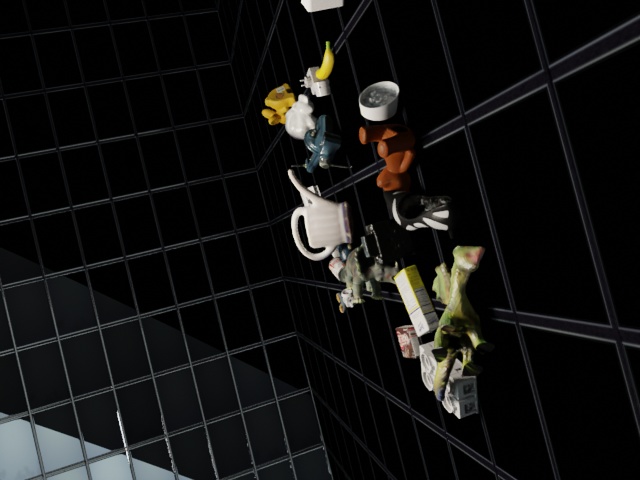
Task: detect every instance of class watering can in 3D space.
[{"bbox_3d":[0.006,-0.092,1.820,0.105,0.224,0.343,-90,-8,-71],"label":"watering can"}]

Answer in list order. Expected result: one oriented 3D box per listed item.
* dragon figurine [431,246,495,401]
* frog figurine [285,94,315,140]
[{"bbox_3d":[0.299,0.171,1.175,0.400,0.122,0.249,98,177,-46],"label":"dragon figurine"},{"bbox_3d":[-0.064,-0.467,1.963,0.138,0.125,0.155,33,137,20],"label":"frog figurine"}]
